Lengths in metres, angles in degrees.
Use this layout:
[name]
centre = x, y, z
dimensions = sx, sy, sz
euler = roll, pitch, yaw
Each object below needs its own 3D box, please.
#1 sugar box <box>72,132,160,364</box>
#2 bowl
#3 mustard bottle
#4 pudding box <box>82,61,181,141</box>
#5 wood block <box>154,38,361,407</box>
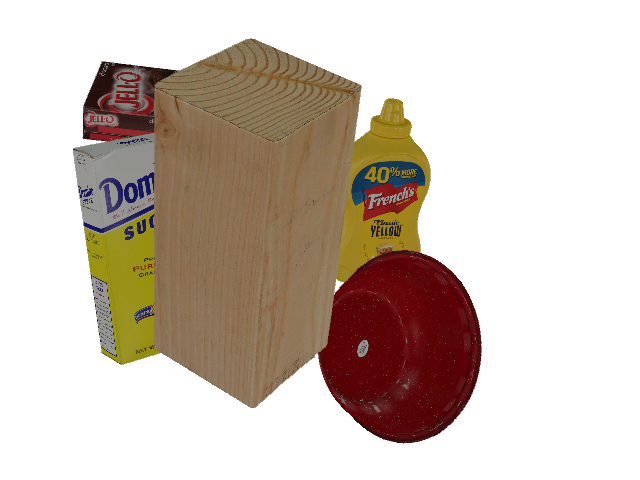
[sugar box]
centre = -0.142, 0.004, 0.877
dimensions = 0.093, 0.176, 0.048
euler = -16, 21, -33
[bowl]
centre = 0.050, 0.087, 0.878
dimensions = 0.162, 0.162, 0.055
euler = 0, -4, 42
[mustard bottle]
centre = 0.064, -0.051, 1.094
dimensions = 0.096, 0.192, 0.058
euler = -1, 24, -16
[pudding box]
centre = -0.176, -0.131, 1.027
dimensions = 0.090, 0.039, 0.113
euler = 7, 29, -5
[wood block]
centre = -0.044, -0.009, 0.680
dimensions = 0.091, 0.206, 0.090
euler = 27, 42, 26
